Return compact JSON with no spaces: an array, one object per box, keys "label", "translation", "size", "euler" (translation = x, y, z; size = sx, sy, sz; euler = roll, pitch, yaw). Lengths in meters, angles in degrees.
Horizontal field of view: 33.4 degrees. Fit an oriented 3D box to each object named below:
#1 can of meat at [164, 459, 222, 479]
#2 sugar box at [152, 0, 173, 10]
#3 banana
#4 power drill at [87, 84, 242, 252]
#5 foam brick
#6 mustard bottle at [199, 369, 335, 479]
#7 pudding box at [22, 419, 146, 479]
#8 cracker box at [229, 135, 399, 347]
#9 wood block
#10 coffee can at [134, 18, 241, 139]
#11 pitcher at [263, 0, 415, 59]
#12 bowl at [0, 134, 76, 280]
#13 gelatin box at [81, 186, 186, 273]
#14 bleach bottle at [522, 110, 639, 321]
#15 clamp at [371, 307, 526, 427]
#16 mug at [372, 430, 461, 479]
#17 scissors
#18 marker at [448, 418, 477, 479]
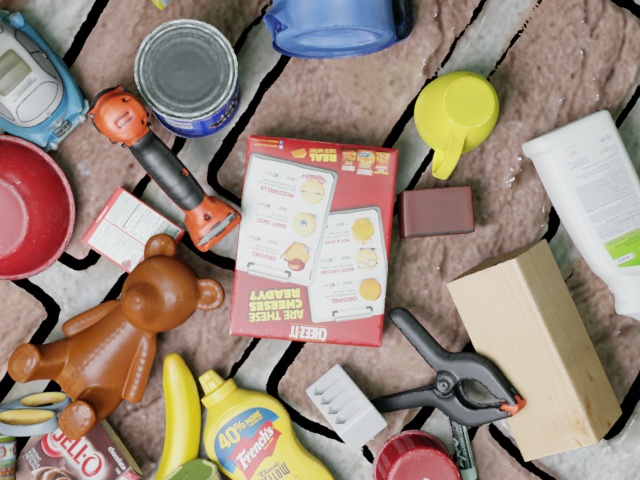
[{"label":"can of meat","translation":[-0.137,0.290,1.113],"size":[0.101,0.058,0.084],"euler":[-38,122,-35]},{"label":"sugar box","translation":[-0.201,-0.349,1.165],"size":[0.093,0.048,0.176],"euler":[-42,87,-2]},{"label":"banana","translation":[-0.159,0.222,1.144],"size":[0.037,0.069,0.198],"euler":[10,83,39]},{"label":"power drill","translation":[-0.168,-0.080,1.111],"size":[0.057,0.184,0.187],"euler":[-42,107,-3]},{"label":"foam brick","translation":[0.125,-0.030,1.168],"size":[0.078,0.053,0.051],"euler":[-5,89,-4]},{"label":"mustard bottle","translation":[-0.068,0.221,1.148],"size":[0.096,0.058,0.191],"euler":[-35,90,-2]},{"label":"pudding box","translation":[-0.249,0.238,1.123],"size":[0.090,0.039,0.114],"euler":[-45,56,-3]},{"label":"cracker box","translation":[-0.008,0.001,1.152],"size":[0.164,0.072,0.214],"euler":[5,89,-2]},{"label":"wood block","translation":[0.229,0.115,1.134],"size":[0.091,0.090,0.206],"euler":[-25,90,36]},{"label":"coffee can","translation":[-0.135,-0.165,1.115],"size":[0.103,0.140,0.103],"euler":[0,88,-3]},{"label":"pitcher","translation":[0.019,-0.321,1.143],"size":[0.145,0.149,0.243],"euler":[-3,85,12]},{"label":"bowl","translation":[-0.344,-0.028,1.124],"size":[0.162,0.055,0.162],"euler":[1,103,3]},{"label":"gelatin box","translation":[-0.202,-0.004,1.162],"size":[0.089,0.030,0.073],"euler":[34,87,-4]},{"label":"bleach bottle","translation":[0.317,-0.010,1.172],"size":[0.102,0.068,0.251],"euler":[-23,92,-2]},{"label":"clamp","translation":[0.130,0.158,1.133],"size":[0.172,0.039,0.120],"euler":[28,116,26]},{"label":"mug","translation":[0.097,0.264,1.143],"size":[0.117,0.081,0.093],"euler":[-45,91,-3]},{"label":"scissors","translation":[-0.354,0.183,1.149],"size":[0.202,0.096,0.016],"euler":[1,106,27]},{"label":"marker","translation":[0.159,0.233,1.178],"size":[0.020,0.020,0.121],"euler":[-13,89,-3]}]
